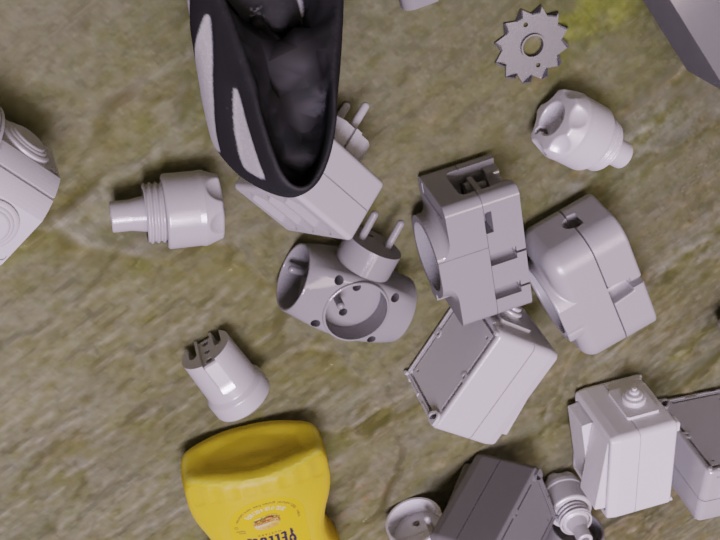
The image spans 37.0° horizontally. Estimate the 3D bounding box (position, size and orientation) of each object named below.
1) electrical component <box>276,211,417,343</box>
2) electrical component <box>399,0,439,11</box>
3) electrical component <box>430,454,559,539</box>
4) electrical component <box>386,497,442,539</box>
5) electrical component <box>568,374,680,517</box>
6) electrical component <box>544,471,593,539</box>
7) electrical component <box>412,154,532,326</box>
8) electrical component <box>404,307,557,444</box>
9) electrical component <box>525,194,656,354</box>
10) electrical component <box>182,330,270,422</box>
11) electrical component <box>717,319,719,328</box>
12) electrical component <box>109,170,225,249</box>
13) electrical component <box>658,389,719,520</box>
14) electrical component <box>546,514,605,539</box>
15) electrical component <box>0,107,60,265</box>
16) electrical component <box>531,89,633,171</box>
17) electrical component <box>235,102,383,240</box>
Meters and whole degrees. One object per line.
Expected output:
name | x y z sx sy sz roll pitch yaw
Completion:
electrical component | 0.000 0.000 0.660 0.077 0.044 0.079 18 113 -27
electrical component | 0.052 -0.182 0.558 0.089 0.050 0.055 -21 126 -5
electrical component | 0.093 0.191 0.782 0.096 0.061 0.061 -53 134 -33
electrical component | 0.051 0.215 0.815 0.043 0.043 0.081 -23 125 -3
electrical component | 0.192 0.126 0.794 0.061 0.061 0.096 -13 124 -10
electrical component | 0.161 0.184 0.822 0.035 0.061 0.035 -6 122 -9
electrical component | 0.068 -0.017 0.669 0.056 0.050 0.089 -18 126 -7
electrical component | 0.086 0.059 0.716 0.061 0.061 0.096 21 112 -29
electrical component | 0.148 0.006 0.708 0.059 0.053 0.095 -30 126 1
electrical component | -0.085 0.066 0.677 0.040 0.040 0.046 -31 120 2
electrical component | 0.303 0.048 0.773 0.080 0.080 0.051 33 101 -32
electrical component | -0.108 -0.033 0.604 0.062 0.043 0.043 -7 123 -13
electrical component | 0.268 0.144 0.811 0.062 0.096 0.061 -9 125 -13
electrical component | 0.150 0.236 0.862 0.079 0.043 0.077 -4 122 -17
electrical component | -0.196 -0.043 0.546 0.080 0.080 0.051 -43 130 11
electrical component | 0.139 -0.081 0.657 0.062 0.043 0.043 20 113 -30
electrical component | -0.020 -0.063 0.606 0.047 0.066 0.076 39 74 -33
